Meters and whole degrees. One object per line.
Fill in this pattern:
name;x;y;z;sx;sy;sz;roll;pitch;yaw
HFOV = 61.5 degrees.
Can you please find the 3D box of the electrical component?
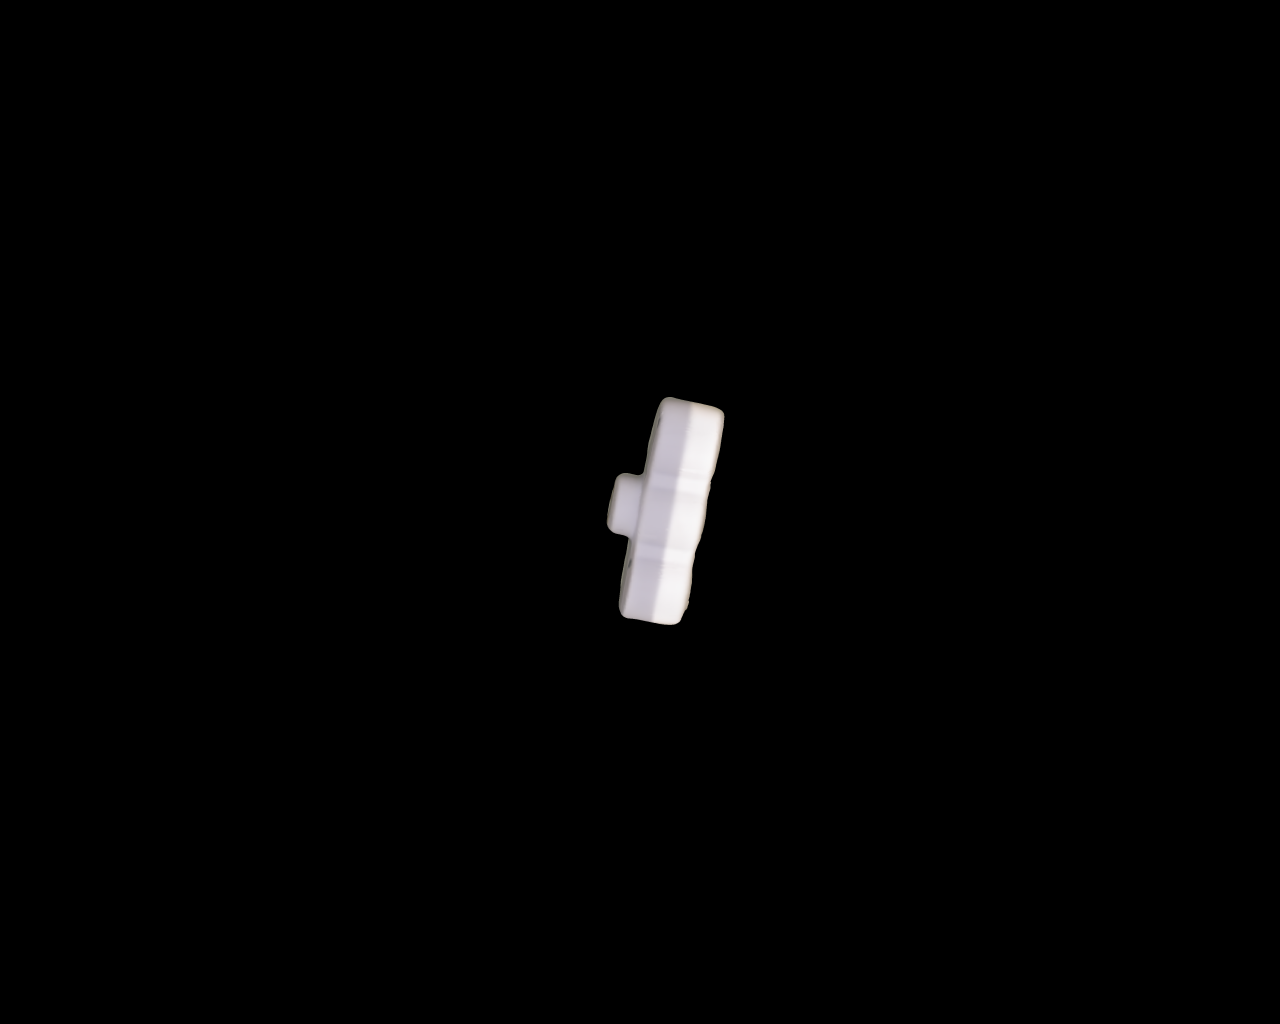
electrical component;0.001;-0.003;0.650;0.074;0.138;0.052;11;11;-2
